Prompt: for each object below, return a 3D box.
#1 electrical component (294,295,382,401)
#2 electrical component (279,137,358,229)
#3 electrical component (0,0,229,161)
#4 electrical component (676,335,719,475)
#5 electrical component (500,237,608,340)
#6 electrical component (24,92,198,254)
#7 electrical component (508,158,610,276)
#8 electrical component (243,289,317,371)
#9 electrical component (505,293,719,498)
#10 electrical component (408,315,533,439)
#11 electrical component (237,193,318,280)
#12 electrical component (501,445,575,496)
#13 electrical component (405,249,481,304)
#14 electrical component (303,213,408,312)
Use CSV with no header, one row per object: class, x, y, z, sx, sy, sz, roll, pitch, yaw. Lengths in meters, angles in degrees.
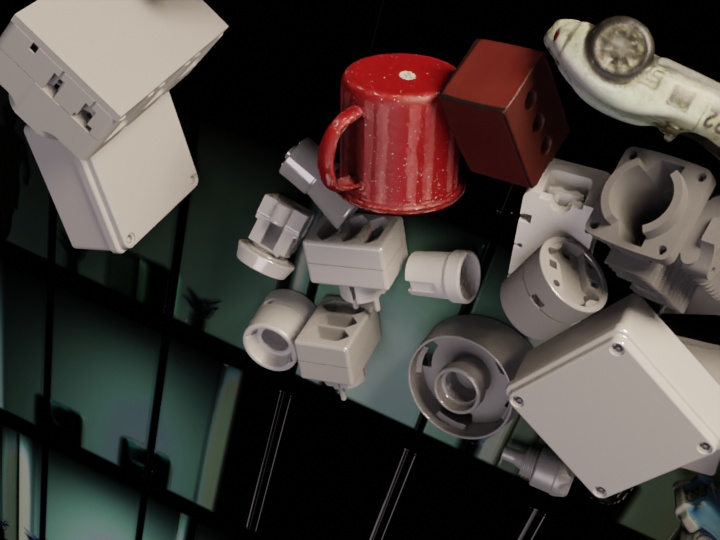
electrical component,-0.015,0.072,0.881,0.047,0.065,0.076,7,127,22
electrical component,-0.027,-0.067,0.800,0.065,0.044,0.044,40,132,1
electrical component,-0.171,-0.151,0.734,0.089,0.150,0.062,45,130,-10
electrical component,0.229,0.097,0.790,0.100,0.048,0.099,13,129,17
electrical component,0.124,0.014,0.699,0.055,0.055,0.047,40,135,-6
electrical component,-0.186,-0.086,0.820,0.056,0.108,0.108,4,126,28
electrical component,0.137,-0.026,0.739,0.050,0.055,0.089,17,130,15
electrical component,-0.066,0.052,0.904,0.055,0.047,0.055,13,129,17
electrical component,0.177,0.088,0.738,0.108,0.056,0.109,47,130,-8
electrical component,0.090,0.084,0.856,0.099,0.064,0.099,13,117,26
electrical component,-0.065,-0.026,0.832,0.048,0.066,0.055,28,99,5
electrical component,0.147,0.162,0.890,0.061,0.035,0.035,21,131,14
electrical component,0.062,0.004,0.811,0.046,0.040,0.040,4,126,31
electrical component,0.000,0.000,0.832,0.066,0.047,0.076,6,126,23
